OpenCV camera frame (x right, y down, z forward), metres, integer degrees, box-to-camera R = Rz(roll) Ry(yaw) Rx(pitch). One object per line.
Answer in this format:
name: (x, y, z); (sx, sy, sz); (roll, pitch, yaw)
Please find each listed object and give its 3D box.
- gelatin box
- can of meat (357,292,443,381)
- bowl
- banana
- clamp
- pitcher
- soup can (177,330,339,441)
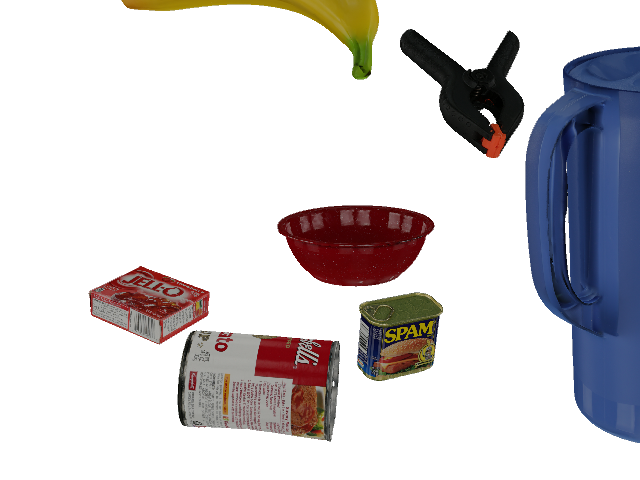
gelatin box: (-0.162, 0.059, 1.010); (0.089, 0.030, 0.073); (19, 28, 28)
can of meat: (0.096, 0.119, 1.317); (0.102, 0.084, 0.057); (-9, 29, -24)
bowl: (0.037, 0.008, 1.099); (0.162, 0.055, 0.162); (-1, 15, 0)
banana: (-0.037, -0.152, 0.652); (0.198, 0.069, 0.037); (21, -32, 32)
clamp: (0.137, -0.148, 1.012); (0.120, 0.039, 0.171); (1, 45, 0)
pitcher: (0.209, 0.005, 0.673); (0.149, 0.243, 0.144); (3, 21, 16)
soup can: (-0.040, 0.098, 0.728); (0.102, 0.068, 0.068); (4, 0, 5)
